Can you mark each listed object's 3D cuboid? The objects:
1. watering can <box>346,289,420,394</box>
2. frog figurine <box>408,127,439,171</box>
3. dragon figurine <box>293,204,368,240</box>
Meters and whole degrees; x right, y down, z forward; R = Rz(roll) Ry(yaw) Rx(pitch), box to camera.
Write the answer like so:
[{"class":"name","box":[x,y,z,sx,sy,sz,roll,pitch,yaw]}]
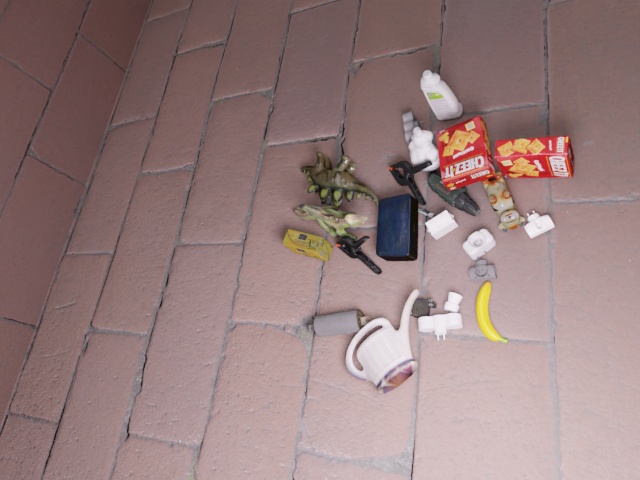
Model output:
[{"class":"watering can","box":[0.230,0.334,1.634,0.345,0.103,0.228,-44,53,12]},{"class":"frog figurine","box":[0.373,-0.324,1.854,0.122,0.157,0.140,-44,52,7]},{"class":"dragon figurine","box":[0.006,-0.096,1.913,0.412,0.240,0.123,13,79,33]}]
